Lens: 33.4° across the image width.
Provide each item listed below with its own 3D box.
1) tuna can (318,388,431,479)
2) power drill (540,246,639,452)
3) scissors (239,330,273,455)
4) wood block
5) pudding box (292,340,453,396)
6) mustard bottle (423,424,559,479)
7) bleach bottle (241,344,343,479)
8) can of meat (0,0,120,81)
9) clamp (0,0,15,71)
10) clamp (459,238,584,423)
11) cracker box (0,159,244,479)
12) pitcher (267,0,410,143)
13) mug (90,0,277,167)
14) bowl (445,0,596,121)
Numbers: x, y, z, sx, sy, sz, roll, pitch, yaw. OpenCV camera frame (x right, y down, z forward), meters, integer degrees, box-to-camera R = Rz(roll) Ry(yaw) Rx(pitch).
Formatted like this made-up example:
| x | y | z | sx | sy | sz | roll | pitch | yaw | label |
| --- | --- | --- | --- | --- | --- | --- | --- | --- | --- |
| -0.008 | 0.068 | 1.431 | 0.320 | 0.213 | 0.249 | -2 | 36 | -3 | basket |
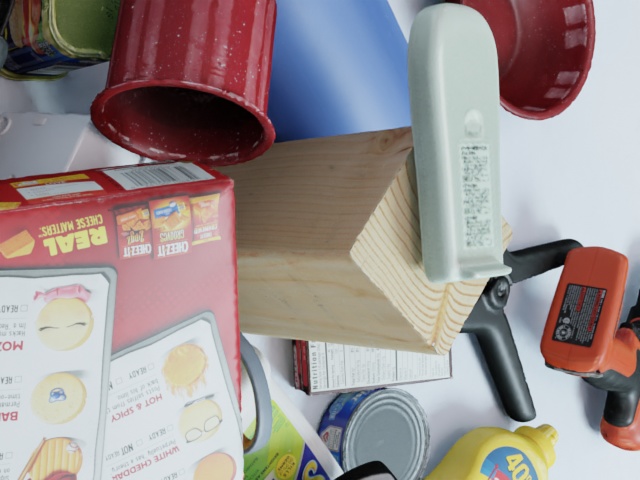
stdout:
| x | y | z | sx | sy | sz | roll | pitch | yaw | label |
| --- | --- | --- | --- | --- | --- | --- | --- | --- | --- |
| 0.039 | 0.149 | 0.779 | 0.085 | 0.034 | 0.086 | -1 | 91 | -39 | tuna can |
| 0.264 | 0.075 | 0.923 | 0.187 | 0.057 | 0.184 | 36 | 67 | -47 | power drill |
| -0.082 | 0.032 | 0.617 | 0.016 | 0.096 | 0.202 | -4 | 67 | -49 | scissors |
| -0.004 | 0.001 | 0.633 | 0.090 | 0.207 | 0.090 | 48 | 62 | -29 | wood block |
| 0.036 | 0.059 | 0.753 | 0.113 | 0.039 | 0.090 | -3 | 94 | -16 | pudding box |
| 0.124 | 0.202 | 0.832 | 0.191 | 0.058 | 0.096 | -33 | 110 | -34 | mustard bottle |
| -0.013 | 0.185 | 0.719 | 0.102 | 0.068 | 0.250 | -49 | 121 | -19 | bleach bottle |
| -0.147 | -0.144 | 0.595 | 0.057 | 0.084 | 0.102 | -4 | 93 | -39 | can of meat |
| -0.192 | -0.048 | 0.533 | 0.039 | 0.120 | 0.171 | 20 | 100 | -16 | clamp |
| 0.132 | 0.050 | 0.851 | 0.209 | 0.036 | 0.164 | 23 | 76 | -39 | clamp |
| -0.125 | 0.075 | 0.520 | 0.163 | 0.072 | 0.214 | -10 | 111 | -28 | cracker box |
| -0.010 | -0.134 | 0.688 | 0.149 | 0.145 | 0.242 | -43 | 120 | -17 | pitcher |
| -0.065 | -0.089 | 0.560 | 0.117 | 0.093 | 0.081 | 80 | 14 | -68 | mug |
| 0.149 | -0.174 | 0.851 | 0.161 | 0.055 | 0.162 | 0 | 91 | -39 | bowl |
